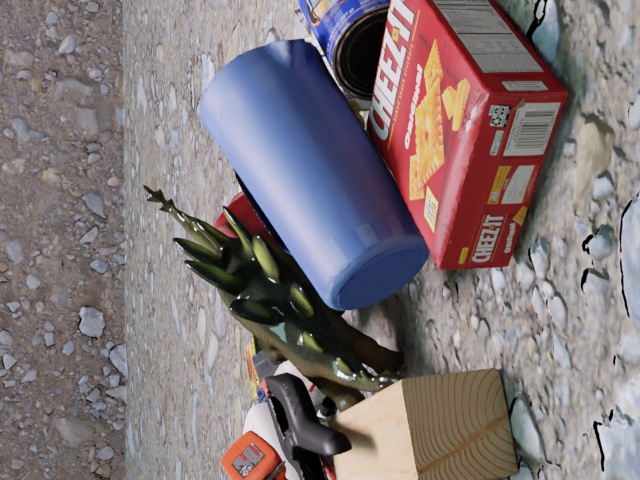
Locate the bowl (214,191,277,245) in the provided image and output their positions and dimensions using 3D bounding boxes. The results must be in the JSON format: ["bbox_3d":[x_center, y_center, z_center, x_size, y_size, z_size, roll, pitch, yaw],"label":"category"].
[{"bbox_3d":[-0.088,0.020,1.311,0.162,0.055,0.162,23,121,43],"label":"bowl"}]

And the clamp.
[{"bbox_3d":[-0.012,0.190,1.024,0.210,0.036,0.165,-119,25,-47],"label":"clamp"}]

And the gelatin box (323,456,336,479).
[{"bbox_3d":[0.040,0.210,1.094,0.030,0.089,0.073,67,169,-18],"label":"gelatin box"}]

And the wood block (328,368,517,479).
[{"bbox_3d":[0.084,0.182,0.951,0.206,0.090,0.090,133,131,-65],"label":"wood block"}]

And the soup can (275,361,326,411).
[{"bbox_3d":[-0.013,0.154,1.259,0.068,0.068,0.102,-108,34,-40],"label":"soup can"}]

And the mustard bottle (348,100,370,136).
[{"bbox_3d":[0.010,-0.075,1.151,0.058,0.096,0.192,39,140,17],"label":"mustard bottle"}]

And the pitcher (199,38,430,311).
[{"bbox_3d":[-0.006,-0.052,0.990,0.243,0.145,0.149,59,-173,25],"label":"pitcher"}]

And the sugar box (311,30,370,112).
[{"bbox_3d":[0.023,-0.227,1.167,0.093,0.048,0.176,-165,70,-71],"label":"sugar box"}]

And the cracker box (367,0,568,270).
[{"bbox_3d":[0.107,-0.105,0.872,0.214,0.072,0.164,-112,26,-48],"label":"cracker box"}]

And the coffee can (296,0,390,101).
[{"bbox_3d":[0.042,-0.213,1.015,0.140,0.102,0.103,-112,26,-45],"label":"coffee can"}]

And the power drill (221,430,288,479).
[{"bbox_3d":[-0.026,0.298,1.205,0.187,0.057,0.185,46,169,-19],"label":"power drill"}]

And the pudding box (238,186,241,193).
[{"bbox_3d":[-0.062,-0.028,1.380,0.039,0.090,0.113,-124,35,-58],"label":"pudding box"}]

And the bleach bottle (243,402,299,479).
[{"bbox_3d":[-0.038,0.333,1.401,0.251,0.068,0.103,-116,28,-47],"label":"bleach bottle"}]

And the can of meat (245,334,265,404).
[{"bbox_3d":[-0.069,0.173,1.485,0.084,0.057,0.102,120,144,-64],"label":"can of meat"}]

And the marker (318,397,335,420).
[{"bbox_3d":[0.001,0.234,1.333,0.121,0.020,0.020,106,155,-43],"label":"marker"}]
